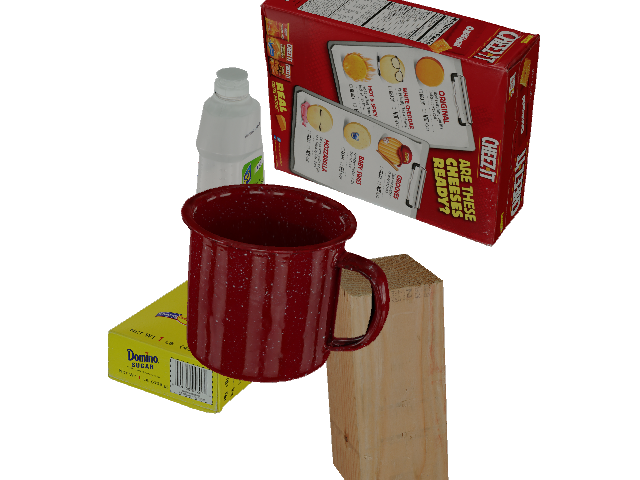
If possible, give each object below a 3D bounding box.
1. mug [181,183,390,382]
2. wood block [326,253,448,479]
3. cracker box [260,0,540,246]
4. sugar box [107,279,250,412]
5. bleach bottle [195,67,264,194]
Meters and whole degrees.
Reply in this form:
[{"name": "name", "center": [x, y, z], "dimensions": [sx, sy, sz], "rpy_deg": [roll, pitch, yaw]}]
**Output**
[{"name": "mug", "center": [-0.019, 0.026, 0.573], "dimensions": [0.117, 0.081, 0.093], "rpy_deg": [12, 24, 16]}, {"name": "wood block", "center": [0.060, 0.127, 0.998], "dimensions": [0.090, 0.206, 0.091], "rpy_deg": [-9, 19, -17]}, {"name": "cracker box", "center": [0.061, -0.108, 0.860], "dimensions": [0.214, 0.164, 0.072], "rpy_deg": [20, 45, 26]}, {"name": "sugar box", "center": [-0.070, 0.061, 0.802], "dimensions": [0.093, 0.048, 0.176], "rpy_deg": [15, 28, 22]}, {"name": "bleach bottle", "center": [-0.084, -0.047, 1.018], "dimensions": [0.068, 0.251, 0.102], "rpy_deg": [11, 34, 10]}]
